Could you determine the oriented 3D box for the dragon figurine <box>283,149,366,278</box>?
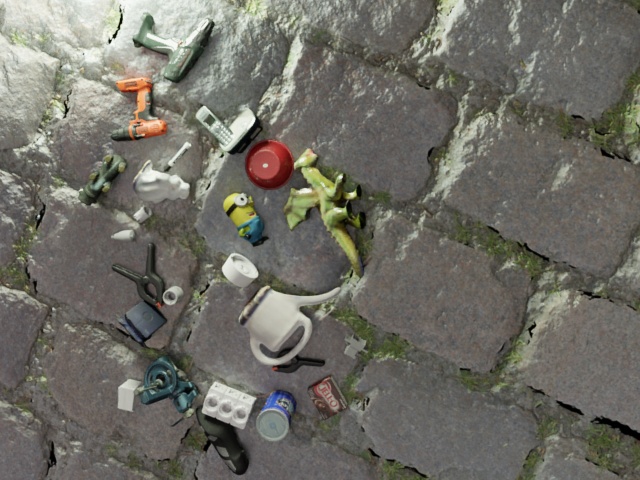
[{"bbox_3d":[0.005,-0.080,1.587,0.242,0.123,0.409,-4,93,25],"label":"dragon figurine"}]

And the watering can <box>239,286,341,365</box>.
[{"bbox_3d":[-0.110,0.228,1.611,0.225,0.104,0.346,39,97,3],"label":"watering can"}]

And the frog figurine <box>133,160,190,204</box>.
[{"bbox_3d":[-0.499,-0.161,1.622,0.159,0.125,0.135,35,133,-6],"label":"frog figurine"}]
